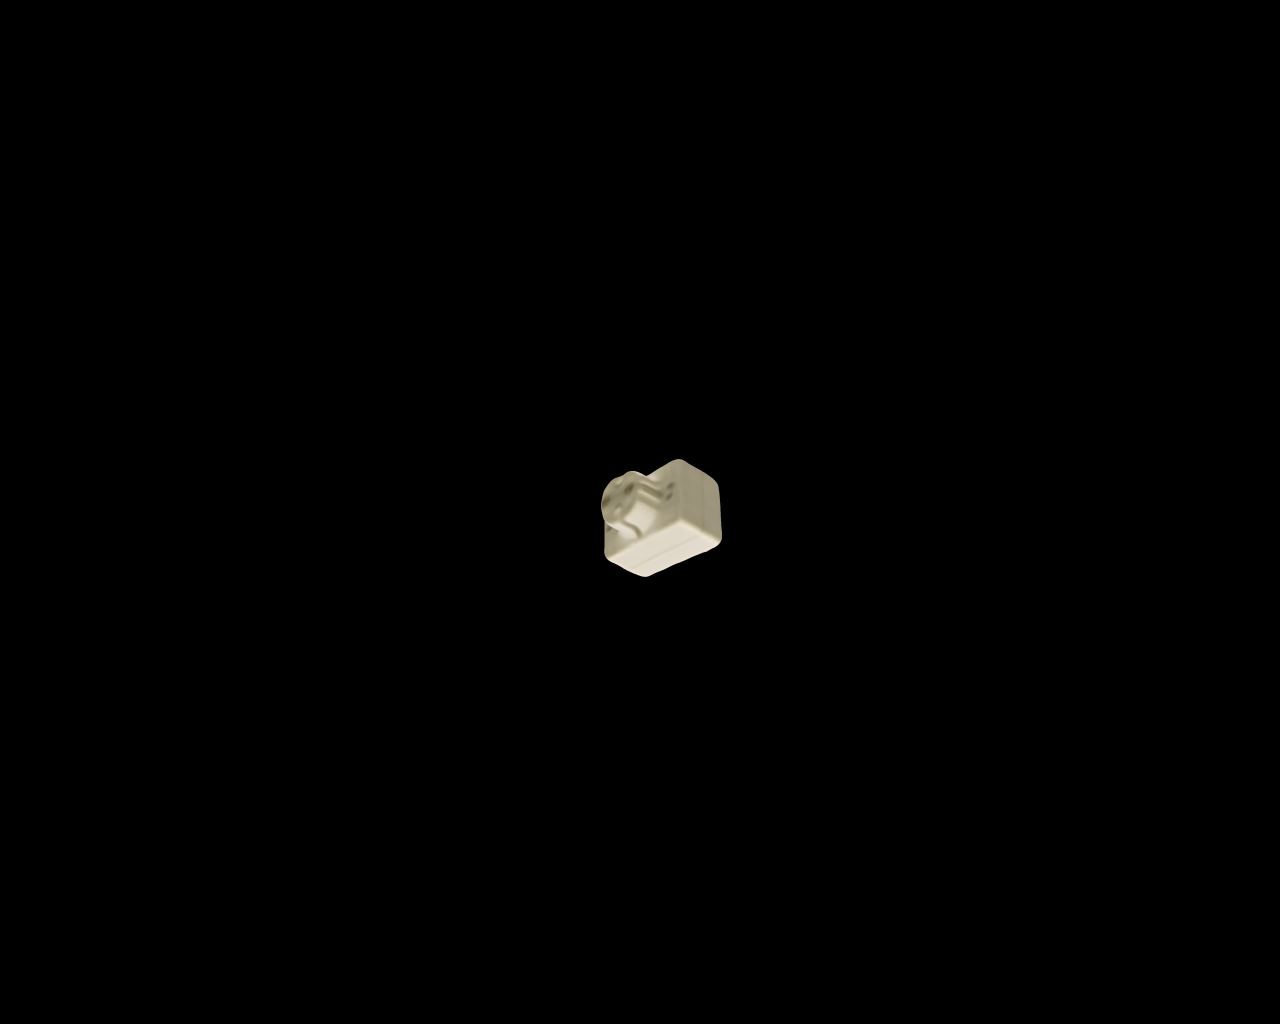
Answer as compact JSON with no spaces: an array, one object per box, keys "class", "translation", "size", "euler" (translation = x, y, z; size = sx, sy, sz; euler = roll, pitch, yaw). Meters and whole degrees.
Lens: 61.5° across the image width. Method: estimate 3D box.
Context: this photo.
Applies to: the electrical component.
[{"class":"electrical component","translation":[0.001,-0.003,0.650],"size":[0.065,0.047,0.076],"euler":[-27,-42,36]}]
